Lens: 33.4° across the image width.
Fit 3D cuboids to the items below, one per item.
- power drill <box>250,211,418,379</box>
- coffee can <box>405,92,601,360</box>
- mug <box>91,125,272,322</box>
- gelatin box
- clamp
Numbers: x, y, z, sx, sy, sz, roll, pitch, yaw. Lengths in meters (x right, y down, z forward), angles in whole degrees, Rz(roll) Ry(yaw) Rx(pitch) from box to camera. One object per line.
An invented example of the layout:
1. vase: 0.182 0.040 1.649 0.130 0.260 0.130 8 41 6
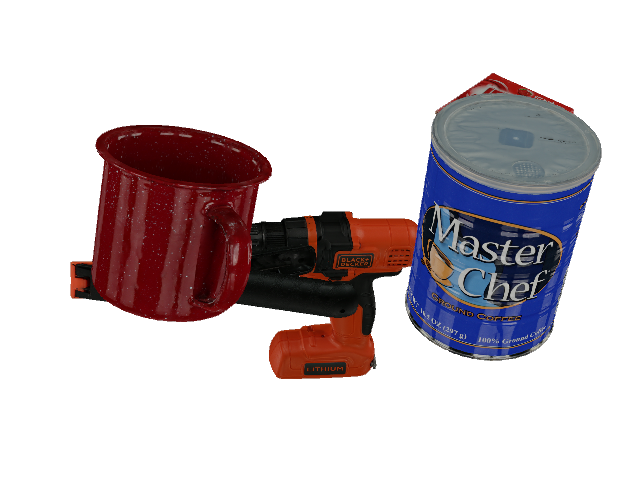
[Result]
1. power drill: -0.005 0.054 1.019 0.184 0.188 0.057 0 44 -9
2. coffee can: 0.113 -0.008 0.685 0.103 0.140 0.103 3 38 -3
3. mug: -0.071 -0.004 0.565 0.093 0.081 0.117 -6 28 -38
4. gelatin box: 0.152 -0.099 0.888 0.073 0.030 0.089 -35 48 -26
5. clamp: -0.079 0.031 0.804 0.209 0.036 0.165 -1 10 -18
